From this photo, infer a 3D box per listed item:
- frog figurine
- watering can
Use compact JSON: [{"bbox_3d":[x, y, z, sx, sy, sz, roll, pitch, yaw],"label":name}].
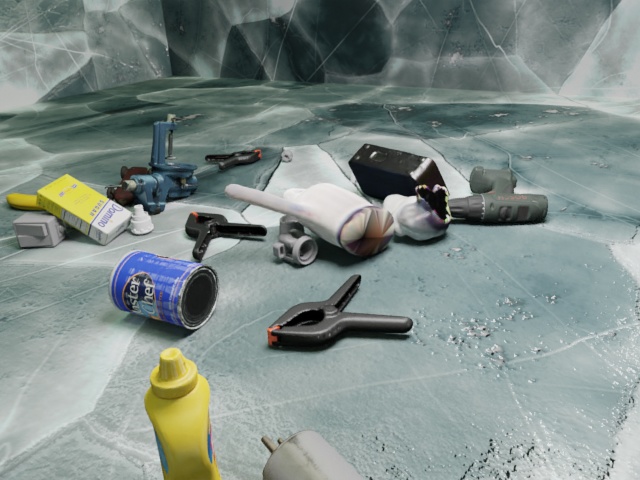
[{"bbox_3d":[0.190,-0.047,1.087,0.157,0.122,0.139,-29,3,45],"label":"frog figurine"},{"bbox_3d":[0.003,-0.050,1.002,0.348,0.103,0.227,-1,25,-47],"label":"watering can"}]
